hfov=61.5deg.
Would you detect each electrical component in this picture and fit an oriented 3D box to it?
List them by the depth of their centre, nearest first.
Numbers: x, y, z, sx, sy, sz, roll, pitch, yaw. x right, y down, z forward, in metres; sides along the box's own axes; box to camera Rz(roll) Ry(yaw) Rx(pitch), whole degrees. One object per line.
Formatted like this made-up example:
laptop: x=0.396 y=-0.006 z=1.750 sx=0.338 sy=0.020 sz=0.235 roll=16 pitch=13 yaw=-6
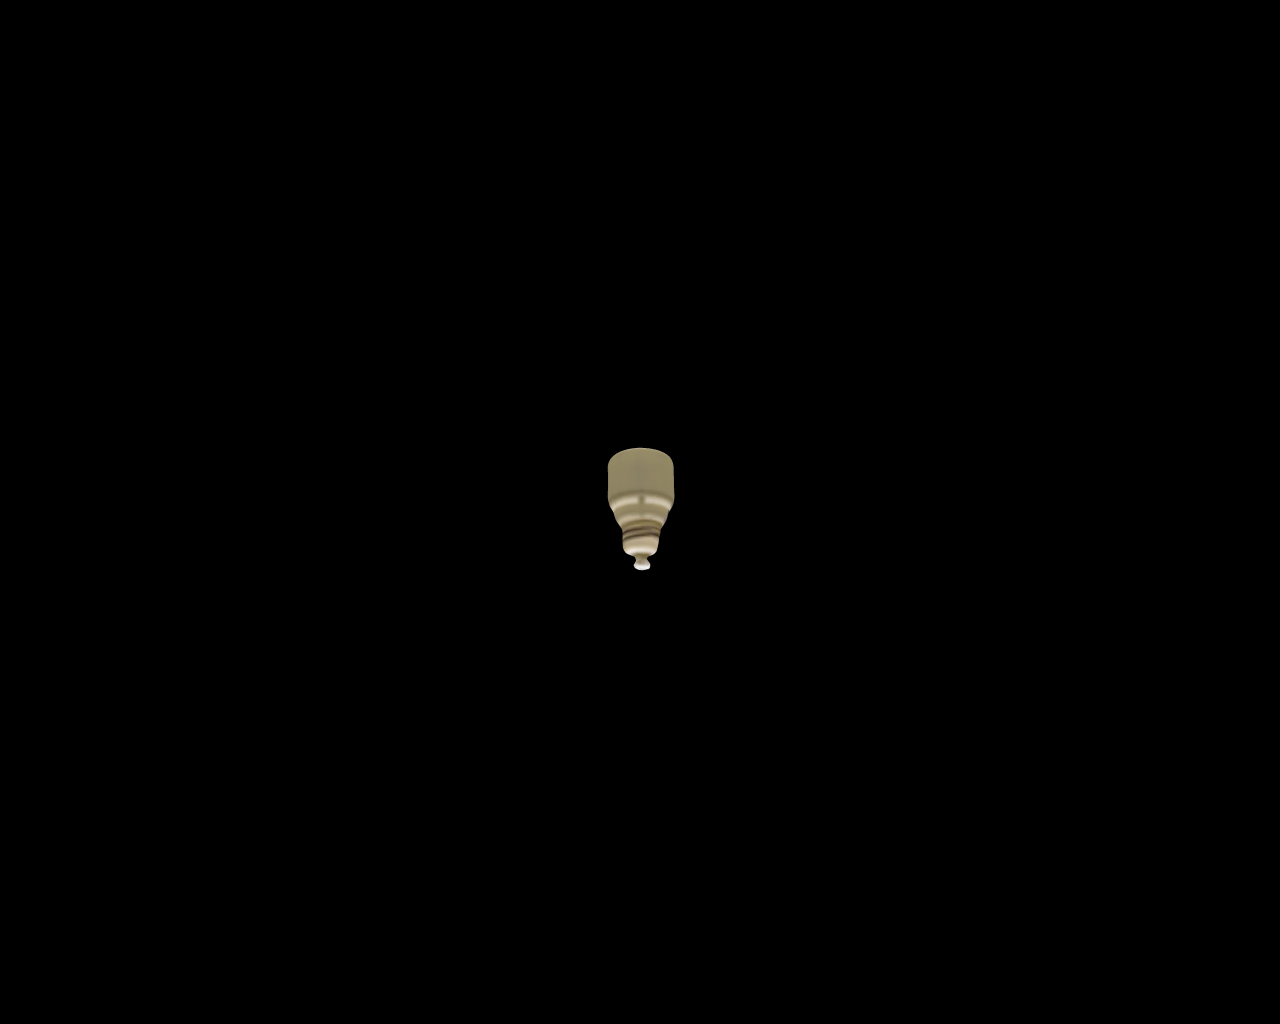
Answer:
electrical component: x=0.001 y=-0.003 z=0.650 sx=0.040 sy=0.078 sz=0.040 roll=0 pitch=-20 yaw=0
